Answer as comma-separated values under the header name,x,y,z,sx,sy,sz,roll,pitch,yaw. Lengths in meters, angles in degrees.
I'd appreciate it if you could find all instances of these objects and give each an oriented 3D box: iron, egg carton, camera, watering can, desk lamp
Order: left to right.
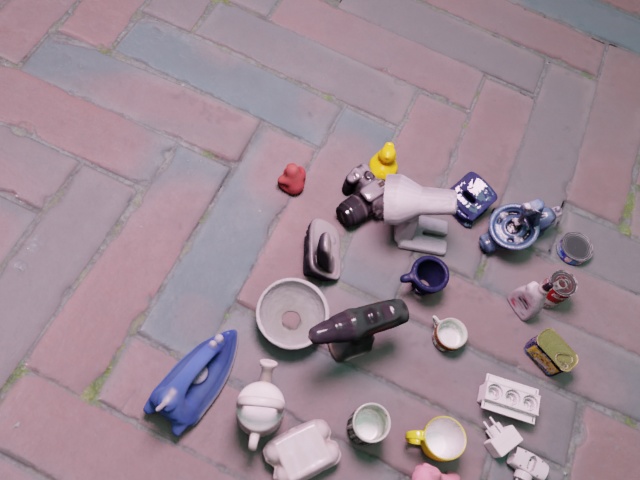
name,x,y,z,sx,sy,sz,roll,pitch,yaw
iron,-0.257,0.273,1.205,0.118,0.141,0.259,33,66,9
watering can,-0.122,0.333,1.165,0.101,0.194,0.173,-10,67,-11
egg carton,-0.038,0.444,1.194,0.150,0.069,0.107,-23,70,-16
camera,0.101,-0.107,1.443,0.137,0.101,0.143,-33,73,-19
desk lamp,0.235,-0.066,1.378,0.203,0.213,0.118,10,65,-2

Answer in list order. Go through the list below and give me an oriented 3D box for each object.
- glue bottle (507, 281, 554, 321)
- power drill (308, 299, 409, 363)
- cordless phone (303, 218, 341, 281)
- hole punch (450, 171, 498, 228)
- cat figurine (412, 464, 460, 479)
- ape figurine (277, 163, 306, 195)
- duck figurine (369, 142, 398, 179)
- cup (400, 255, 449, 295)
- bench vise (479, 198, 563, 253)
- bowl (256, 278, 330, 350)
name,x,y,z,sx,sy,sz,roll,pitch,yaw
glue bottle,0.502,0.132,1.344,0.037,0.173,0.078,-29,72,-18
power drill,0.075,0.199,1.242,0.230,0.208,0.075,-18,69,-14
cordless phone,0.012,0.005,1.335,0.094,0.185,0.147,0,66,-7
hole punch,0.387,-0.105,1.482,0.101,0.091,0.108,-36,74,-20
cat figurine,0.239,0.498,1.177,0.128,0.118,0.067,10,65,-2
ape figurine,-0.070,-0.162,1.452,0.078,0.092,0.076,-11,67,-11
duck figurine,0.172,-0.209,1.506,0.077,0.086,0.104,16,65,1
cup,0.241,0.097,1.371,0.118,0.095,0.091,-9,67,-11
bench vise,0.507,-0.061,1.406,0.208,0.220,0.121,-36,74,-20
bowl,-0.064,0.176,1.309,0.167,0.075,0.167,3,65,-6
